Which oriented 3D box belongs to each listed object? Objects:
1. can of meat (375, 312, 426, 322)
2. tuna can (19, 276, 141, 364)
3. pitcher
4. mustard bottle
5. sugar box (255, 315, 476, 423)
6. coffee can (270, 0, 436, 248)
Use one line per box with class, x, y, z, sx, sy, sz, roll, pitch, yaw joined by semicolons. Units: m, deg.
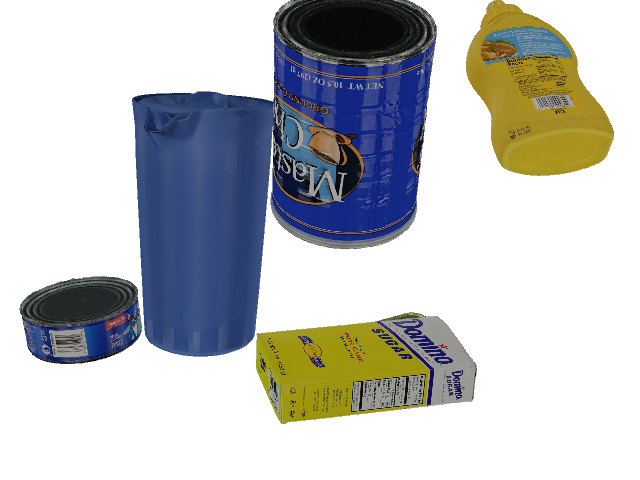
can of meat;0.094;0.148;1.345;0.101;0.084;0.058;-12;29;-29
tuna can;-0.175;0.058;0.787;0.086;0.034;0.086;-4;20;1
pitcher;-0.107;-0.021;1.026;0.149;0.243;0.145;-2;15;-19
mustard bottle;0.179;-0.143;0.931;0.096;0.191;0.058;-7;-38;-8
sugar box;0.038;0.111;0.940;0.176;0.048;0.093;-7;27;-14
coffee can;0.019;-0.080;0.706;0.103;0.140;0.103;2;37;-1
